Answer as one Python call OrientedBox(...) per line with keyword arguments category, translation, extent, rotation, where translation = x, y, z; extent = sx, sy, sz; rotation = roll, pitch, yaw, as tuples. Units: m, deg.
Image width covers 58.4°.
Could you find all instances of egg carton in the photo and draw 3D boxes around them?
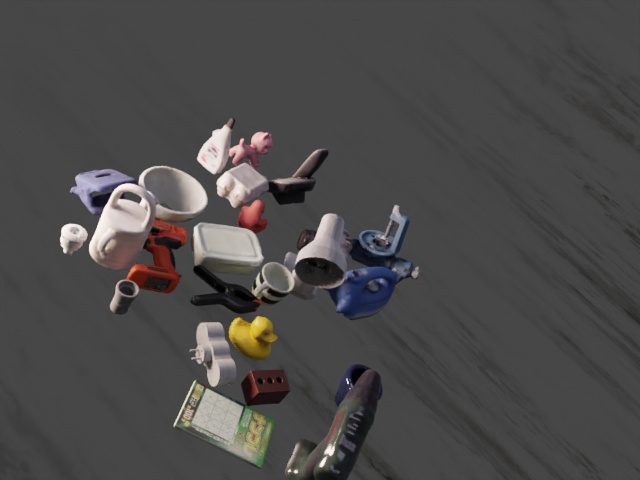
OrientedBox(category="egg carton", translation=(-0.211, -0.151, 1.574), extent=(0.107, 0.069, 0.150), rotation=(39, 34, 5))

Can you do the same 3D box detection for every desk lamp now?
OrientedBox(category="desk lamp", translation=(-0.012, 0.048, 1.383), extent=(0.118, 0.213, 0.203), rotation=(26, 35, -14))

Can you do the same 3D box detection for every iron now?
OrientedBox(category="iron", translation=(0.134, 0.116, 1.494), extent=(0.259, 0.141, 0.118), rotation=(-4, 51, -43))

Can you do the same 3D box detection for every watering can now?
OrientedBox(category="watering can", translation=(-0.394, -0.041, 1.174), extent=(0.101, 0.194, 0.172), rotation=(20, 37, -22))

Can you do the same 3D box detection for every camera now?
OrientedBox(category="camera", translation=(0.014, 0.006, 1.557), extent=(0.137, 0.100, 0.143), rotation=(23, 36, -18))

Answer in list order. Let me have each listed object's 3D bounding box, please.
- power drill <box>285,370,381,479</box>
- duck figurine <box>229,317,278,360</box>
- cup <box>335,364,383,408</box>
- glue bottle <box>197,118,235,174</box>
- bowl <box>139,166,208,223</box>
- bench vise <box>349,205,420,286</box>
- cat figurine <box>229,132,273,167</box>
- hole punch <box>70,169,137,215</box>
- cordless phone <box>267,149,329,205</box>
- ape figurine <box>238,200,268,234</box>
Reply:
OrientedBox(category="power drill", translation=(0.025, 0.364, 1.045), extent=(0.075, 0.208, 0.230), rotation=(34, 34, -3))
OrientedBox(category="duck figurine", translation=(-0.136, 0.195, 1.214), extent=(0.104, 0.086, 0.078), rotation=(39, 34, 4))
OrientedBox(category="cup", translation=(0.068, 0.333, 1.220), extent=(0.091, 0.095, 0.118), rotation=(43, 35, 10))
OrientedBox(category="glue bottle", translation=(-0.272, -0.265, 1.564), extent=(0.078, 0.173, 0.037), rotation=(39, 34, 4))
OrientedBox(category="bowl", translation=(-0.360, -0.096, 1.376), extent=(0.168, 0.074, 0.167), rotation=(23, 36, -18))
OrientedBox(category="bench vise", translation=(0.207, 0.014, 1.609), extent=(0.208, 0.219, 0.121), rotation=(28, 35, -12))
OrientedBox(category="cat figurine", translation=(-0.195, -0.280, 1.699), extent=(0.128, 0.117, 0.067), rotation=(-8, 53, -46))
OrientedBox(category="hole punch", translation=(-0.484, -0.123, 1.284), extent=(0.101, 0.091, 0.109), rotation=(47, 36, 15))
OrientedBox(category="cordless phone", translation=(-0.063, -0.197, 1.655), extent=(0.094, 0.185, 0.148), rotation=(49, 36, 19))
OrientedBox(category="ape figurine", translation=(-0.170, -0.065, 1.488), extent=(0.077, 0.092, 0.076), rotation=(45, 35, 13))
